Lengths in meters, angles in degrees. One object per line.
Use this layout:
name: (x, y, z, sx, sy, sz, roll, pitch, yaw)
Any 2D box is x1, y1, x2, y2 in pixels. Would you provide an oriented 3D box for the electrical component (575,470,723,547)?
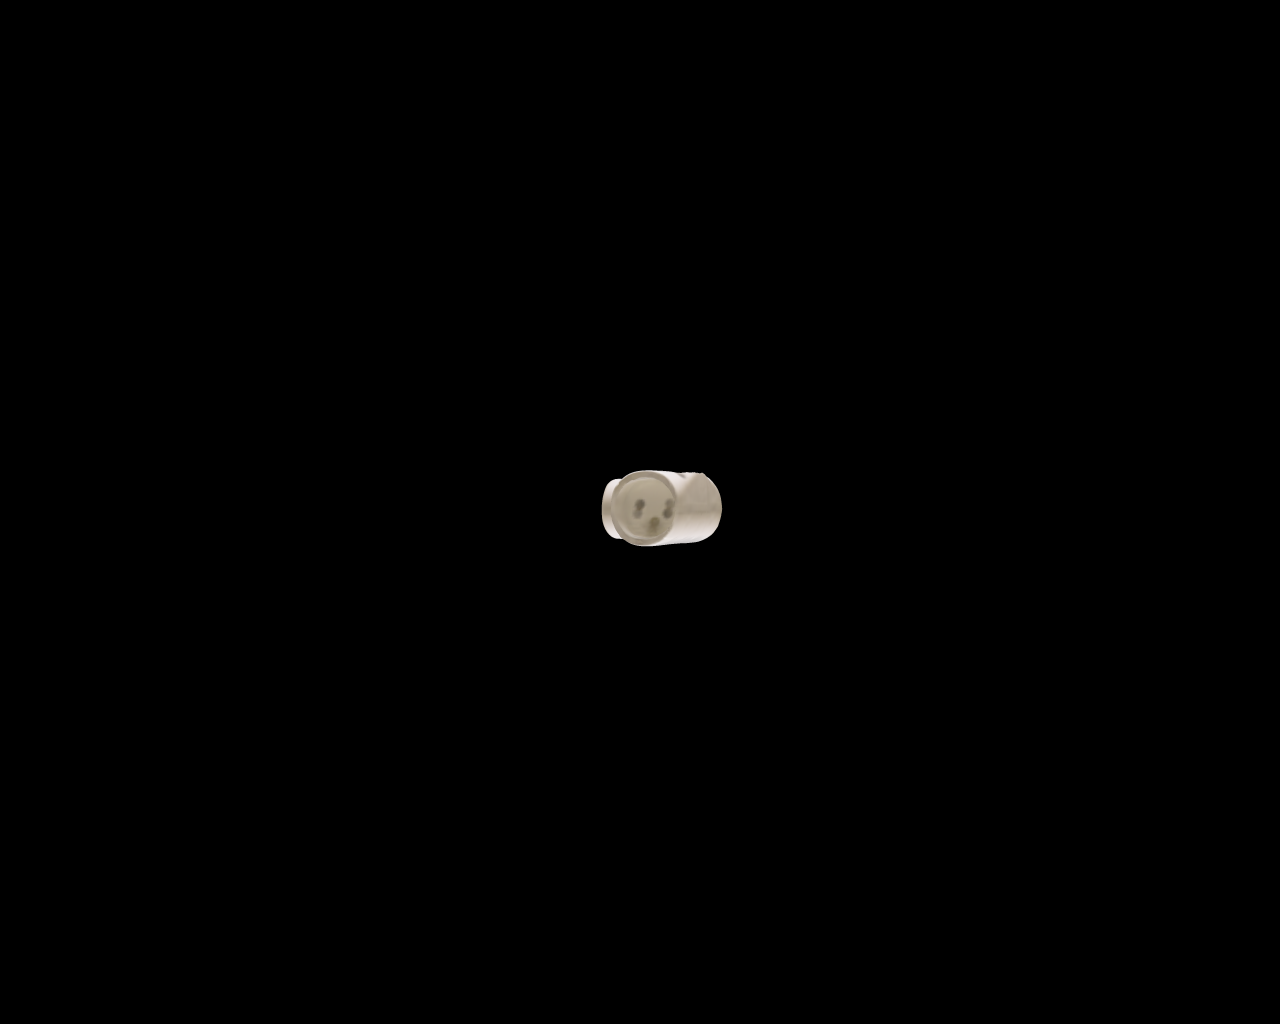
electrical component: (0.001, -0.003, 0.650, 0.079, 0.044, 0.077, 0, 0, 24)
